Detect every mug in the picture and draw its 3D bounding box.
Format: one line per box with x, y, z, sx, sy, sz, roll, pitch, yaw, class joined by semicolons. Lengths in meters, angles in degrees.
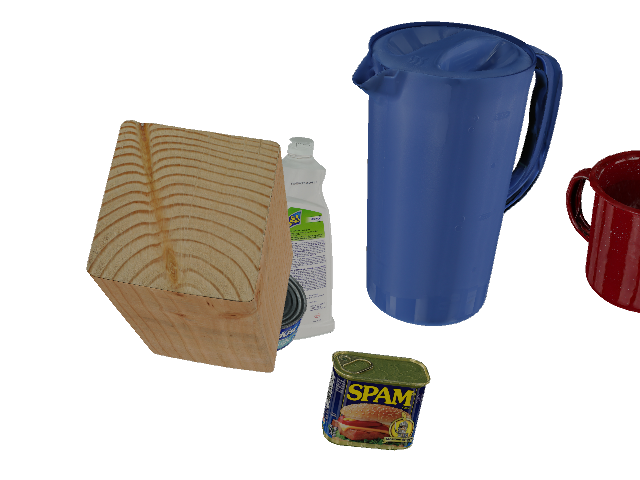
0.215;-0.009;0.726;0.093;0.081;0.117;-27;40;-35;mug

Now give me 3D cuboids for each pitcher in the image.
0.109;-0.055;0.904;0.149;0.243;0.144;13;32;17;pitcher

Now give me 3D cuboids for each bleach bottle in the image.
-0.025;-0.004;1.327;0.102;0.251;0.068;-8;23;-33;bleach bottle

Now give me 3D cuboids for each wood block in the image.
-0.070;0.014;0.653;0.090;0.091;0.206;9;-17;4;wood block

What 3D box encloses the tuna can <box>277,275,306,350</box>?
-0.057;0.056;0.907;0.086;0.034;0.086;13;37;-10;tuna can

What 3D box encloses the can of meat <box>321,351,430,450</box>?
0.056;0.169;1.117;0.102;0.084;0.057;7;20;-8;can of meat
